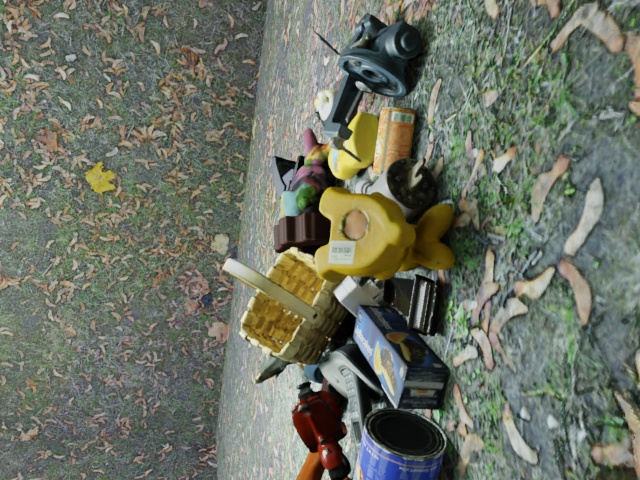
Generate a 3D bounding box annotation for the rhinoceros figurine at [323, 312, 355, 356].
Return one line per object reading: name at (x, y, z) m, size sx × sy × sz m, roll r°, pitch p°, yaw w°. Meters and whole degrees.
rhinoceros figurine at (0.016, 0.176, 1.073) m, size 0.190 × 0.073 × 0.112 m, roll 133°, pitch 127°, yaw -60°

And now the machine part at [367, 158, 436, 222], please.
machine part at (0.101, -0.050, 0.800) m, size 0.243 × 0.079 × 0.079 m, roll 129°, pitch 143°, yaw -64°

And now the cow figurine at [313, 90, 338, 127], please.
cow figurine at (0.028, -0.276, 1.177) m, size 0.167 × 0.068 × 0.098 m, roll -146°, pitch 56°, yaw -74°

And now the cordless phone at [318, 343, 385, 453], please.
cordless phone at (0.059, 0.266, 0.859) m, size 0.146 × 0.089 × 0.184 m, roll 125°, pitch 142°, yaw -62°

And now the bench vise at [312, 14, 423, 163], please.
bench vise at (0.063, -0.259, 0.884) m, size 0.224 × 0.128 × 0.240 m, roll 21°, pitch 86°, yaw 54°

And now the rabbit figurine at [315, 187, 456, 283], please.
rabbit figurine at (0.096, -0.004, 0.702) m, size 0.162 × 0.173 × 0.122 m, roll -9°, pitch 73°, yaw 29°

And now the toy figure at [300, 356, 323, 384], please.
toy figure at (-0.012, 0.268, 1.158) m, size 0.064 × 0.058 × 0.154 m, roll 61°, pitch 168°, yaw -10°

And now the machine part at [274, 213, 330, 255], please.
machine part at (-0.002, -0.003, 1.003) m, size 0.179 × 0.179 × 0.056 m, roll 141°, pitch 131°, yaw -70°

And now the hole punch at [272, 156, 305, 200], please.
hole punch at (-0.059, -0.144, 1.297) m, size 0.092 × 0.142 × 0.115 m, roll 13°, pitch 94°, yaw 32°

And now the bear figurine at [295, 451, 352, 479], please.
bear figurine at (0.041, 0.424, 0.854) m, size 0.196 × 0.120 × 0.132 m, roll -10°, pitch 30°, yaw 49°

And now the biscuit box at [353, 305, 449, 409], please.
biscuit box at (0.104, 0.156, 0.752) m, size 0.203 × 0.063 × 0.059 m, roll -131°, pitch 49°, yaw -69°

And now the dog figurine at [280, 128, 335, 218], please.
dog figurine at (-0.014, -0.139, 1.177) m, size 0.191 × 0.109 × 0.219 m, roll 16°, pitch -97°, yaw -79°

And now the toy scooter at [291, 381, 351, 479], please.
toy scooter at (-0.007, 0.291, 0.881) m, size 0.135 × 0.075 × 0.184 m, roll 61°, pitch 179°, yaw -20°

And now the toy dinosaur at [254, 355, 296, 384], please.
toy dinosaur at (-0.075, 0.162, 1.346) m, size 0.192 × 0.131 × 0.405 m, roll 124°, pitch 154°, yaw -60°

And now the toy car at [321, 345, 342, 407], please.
toy car at (0.025, 0.288, 1.029) m, size 0.089 × 0.053 × 0.202 m, roll -91°, pitch 9°, yaw -54°

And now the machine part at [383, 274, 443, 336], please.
machine part at (0.127, 0.083, 0.742) m, size 0.139 × 0.039 × 0.084 m, roll -153°, pitch 63°, yaw -73°
